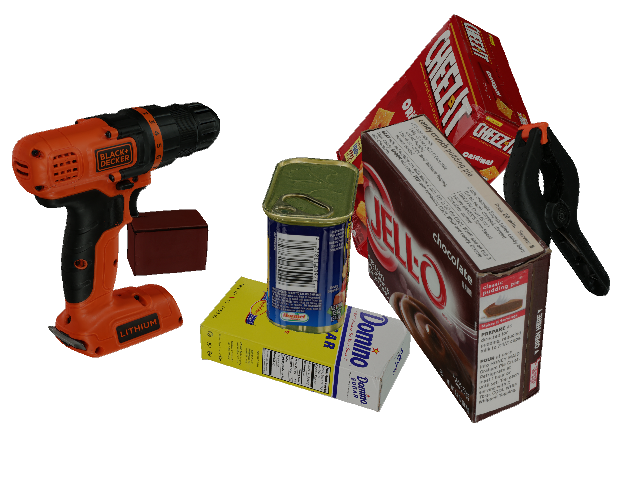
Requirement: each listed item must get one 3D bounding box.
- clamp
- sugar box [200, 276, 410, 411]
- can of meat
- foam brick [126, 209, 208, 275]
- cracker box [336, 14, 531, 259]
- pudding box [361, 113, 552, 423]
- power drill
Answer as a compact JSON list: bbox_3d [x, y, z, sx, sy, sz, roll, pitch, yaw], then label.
[{"bbox_3d":[0.189,-0.012,0.920,0.120,0.171,0.039,-26,11,-39],"label":"clamp"},{"bbox_3d":[-0.013,0.092,0.981,0.176,0.048,0.093,12,33,17],"label":"sugar box"},{"bbox_3d":[-0.006,0.002,0.709,0.057,0.084,0.102,4,25,3],"label":"can of meat"},{"bbox_3d":[-0.161,0.001,1.120,0.078,0.051,0.053,-4,23,-17],"label":"foam brick"},{"bbox_3d":[0.108,-0.099,1.094,0.072,0.164,0.214,21,-51,-27],"label":"cracker box"},{"bbox_3d":[0.057,0.010,0.480,0.039,0.090,0.114,-21,43,-15],"label":"pudding box"},{"bbox_3d":[-0.154,-0.013,0.857,0.184,0.188,0.057,-19,27,-40],"label":"power drill"}]
